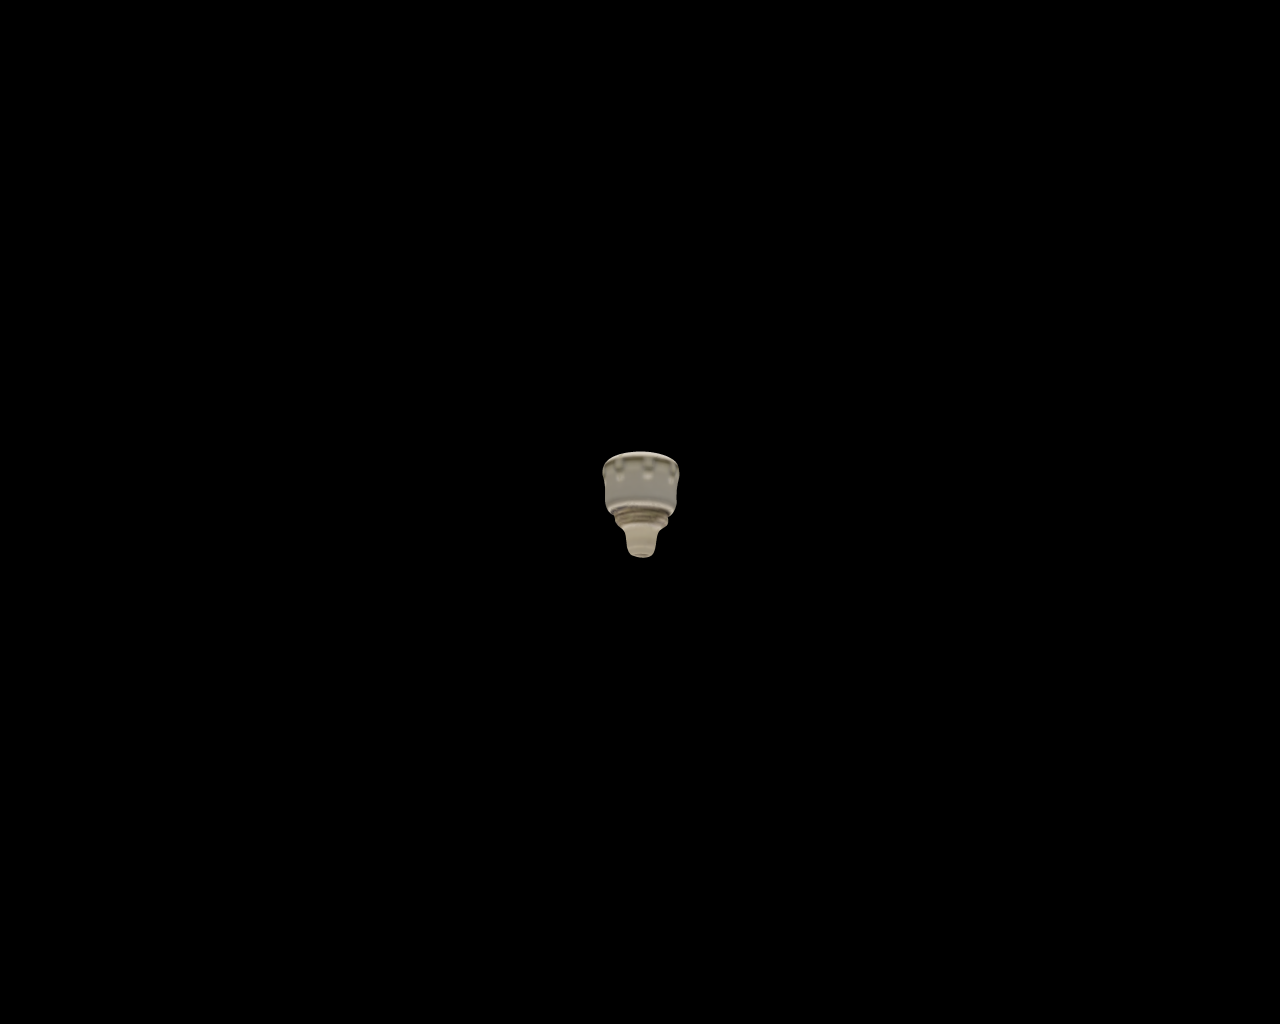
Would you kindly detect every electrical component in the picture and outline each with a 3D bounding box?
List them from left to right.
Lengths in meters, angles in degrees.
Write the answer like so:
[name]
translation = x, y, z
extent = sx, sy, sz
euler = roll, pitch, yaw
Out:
[electrical component]
translation = 0.001, -0.003, 0.650
extent = 0.048, 0.062, 0.048
euler = 0, -15, 0
